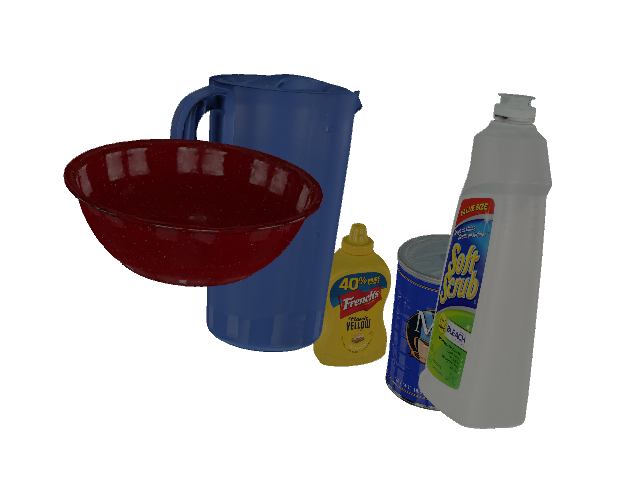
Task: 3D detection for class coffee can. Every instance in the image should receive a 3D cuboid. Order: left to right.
[{"bbox_3d":[0.120,0.078,1.031,0.103,0.140,0.103,3,25,-2],"label":"coffee can"}]

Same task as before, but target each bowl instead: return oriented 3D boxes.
[{"bbox_3d":[-0.081,-0.014,0.677,0.162,0.055,0.162,7,22,-3],"label":"bowl"}]

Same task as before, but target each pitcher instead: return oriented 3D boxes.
[{"bbox_3d":[-0.051,-0.027,0.959,0.149,0.243,0.145,7,13,7],"label":"pitcher"}]

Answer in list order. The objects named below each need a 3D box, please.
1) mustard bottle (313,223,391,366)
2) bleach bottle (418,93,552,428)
[{"bbox_3d":[0.044,0.068,1.388,0.096,0.192,0.058,-4,25,-17],"label":"mustard bottle"},{"bbox_3d":[0.132,0.012,0.827,0.068,0.251,0.103,1,13,-18],"label":"bleach bottle"}]
